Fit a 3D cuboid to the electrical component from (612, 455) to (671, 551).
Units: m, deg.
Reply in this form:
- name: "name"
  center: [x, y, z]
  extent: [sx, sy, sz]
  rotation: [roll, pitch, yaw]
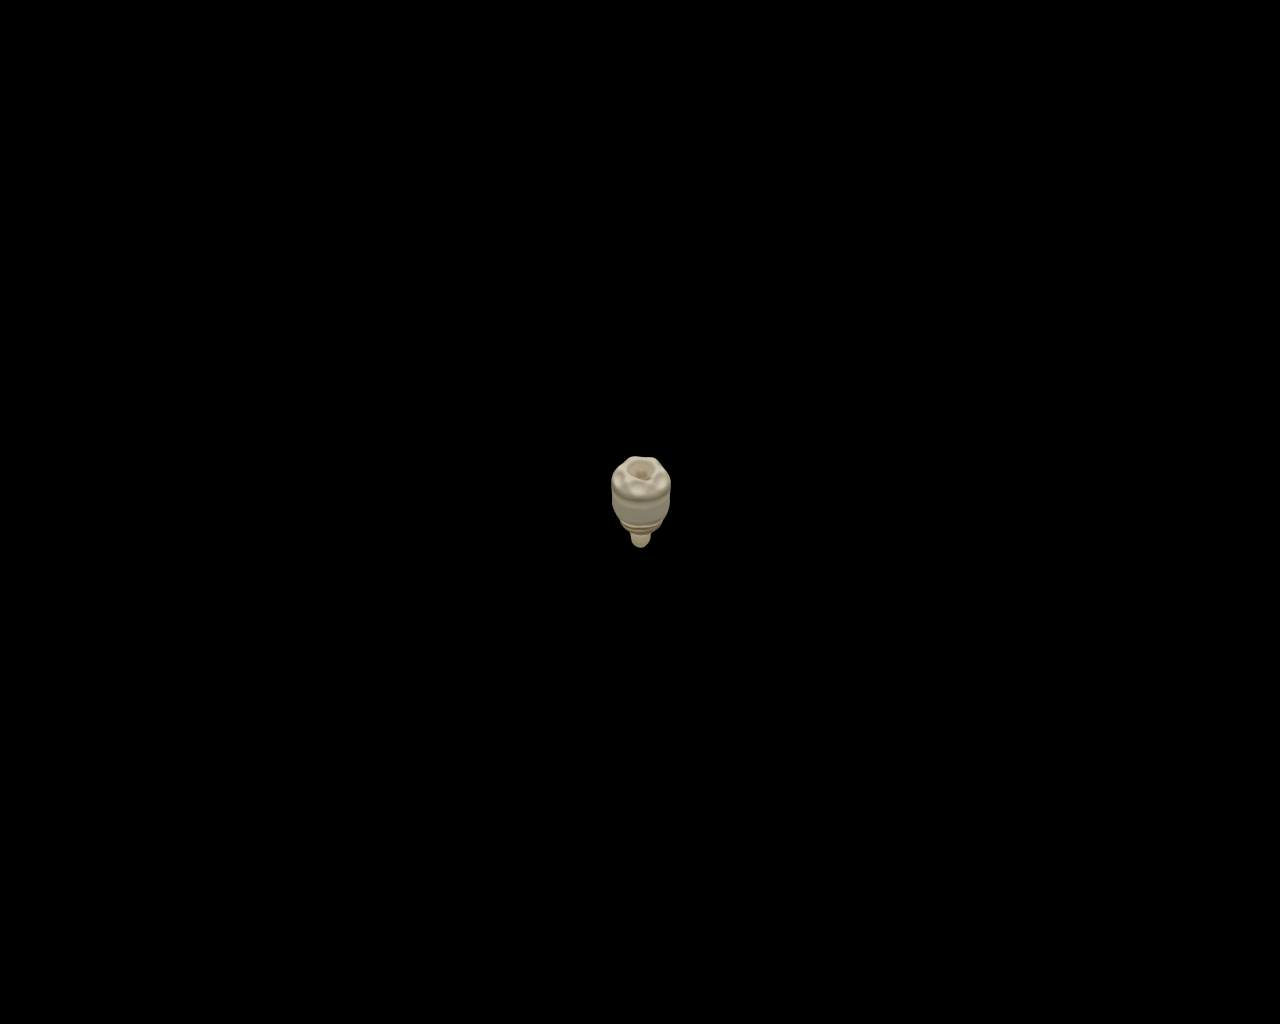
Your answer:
- name: "electrical component"
  center: [0.001, -0.003, 0.650]
  extent: [0.035, 0.061, 0.035]
  rotation: [0, 39, 0]
